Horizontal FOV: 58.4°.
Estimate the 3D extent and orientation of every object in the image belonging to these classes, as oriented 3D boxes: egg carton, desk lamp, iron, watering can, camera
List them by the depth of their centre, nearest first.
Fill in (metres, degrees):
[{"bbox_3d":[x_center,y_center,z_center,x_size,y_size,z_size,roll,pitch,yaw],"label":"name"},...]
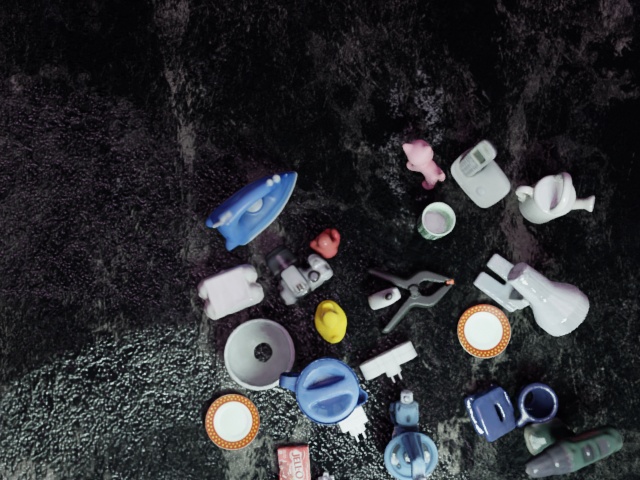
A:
[{"bbox_3d":[0.483,0.121,1.321,0.203,0.213,0.118,36,84,4],"label":"desk lamp"},{"bbox_3d":[0.559,-0.104,1.358,0.173,0.194,0.101,-9,83,-1],"label":"watering can"},{"bbox_3d":[-0.158,-0.096,1.384,0.258,0.141,0.118,-42,85,-5],"label":"iron"},{"bbox_3d":[-0.059,0.070,1.384,0.143,0.101,0.137,-36,84,-4],"label":"camera"},{"bbox_3d":[-0.217,0.124,1.393,0.150,0.069,0.107,-22,83,-3],"label":"egg carton"}]

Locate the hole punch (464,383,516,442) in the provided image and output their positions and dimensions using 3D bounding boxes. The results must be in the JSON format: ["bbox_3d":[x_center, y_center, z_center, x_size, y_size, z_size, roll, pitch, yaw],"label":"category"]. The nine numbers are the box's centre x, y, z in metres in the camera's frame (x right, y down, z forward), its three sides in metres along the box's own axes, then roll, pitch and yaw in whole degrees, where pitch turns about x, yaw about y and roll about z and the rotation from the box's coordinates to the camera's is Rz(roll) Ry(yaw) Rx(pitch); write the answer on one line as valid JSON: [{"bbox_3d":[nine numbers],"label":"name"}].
[{"bbox_3d":[0.407,0.404,1.348,0.101,0.091,0.108,-22,83,-2],"label":"hole punch"}]

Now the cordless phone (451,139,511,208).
[{"bbox_3d":[0.398,-0.163,1.370,0.094,0.185,0.147,-40,84,-4],"label":"cordless phone"}]

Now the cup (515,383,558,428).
[{"bbox_3d":[0.491,0.388,1.348,0.091,0.095,0.118,42,85,5],"label":"cup"}]

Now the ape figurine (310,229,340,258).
[{"bbox_3d":[0.013,0.005,1.396,0.078,0.092,0.076,-9,83,-1],"label":"ape figurine"}]

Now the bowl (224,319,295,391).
[{"bbox_3d":[-0.142,0.272,1.372,0.167,0.075,0.167,0,83,0],"label":"bowl"}]

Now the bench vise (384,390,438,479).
[{"bbox_3d":[0.192,0.453,1.277,0.121,0.220,0.207,-21,83,-2],"label":"bench vise"}]

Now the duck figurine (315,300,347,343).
[{"bbox_3d":[0.026,0.196,1.376,0.077,0.086,0.104,-13,83,-1],"label":"duck figurine"}]

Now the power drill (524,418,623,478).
[{"bbox_3d":[0.539,0.463,1.282,0.229,0.208,0.075,-17,83,-2],"label":"power drill"}]

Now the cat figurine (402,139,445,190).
[{"bbox_3d":[0.259,-0.195,1.408,0.067,0.118,0.128,-41,85,-4],"label":"cat figurine"}]

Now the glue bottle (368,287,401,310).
[{"bbox_3d":[0.156,0.134,1.340,0.078,0.173,0.037,-24,83,-2],"label":"glue bottle"}]
